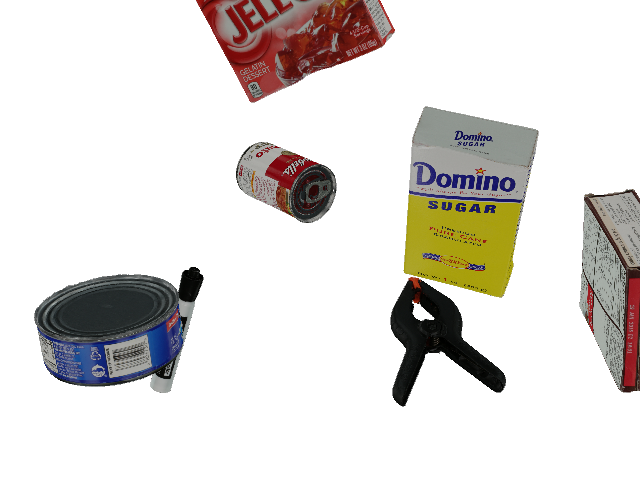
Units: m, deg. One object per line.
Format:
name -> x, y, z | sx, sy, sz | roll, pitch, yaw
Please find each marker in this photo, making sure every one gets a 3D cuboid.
marker -> -0.123, 0.077, 0.920 | 0.020, 0.121, 0.020 | 16, 22, -7

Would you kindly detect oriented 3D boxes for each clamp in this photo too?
clamp -> 0.132, 0.109, 1.161 | 0.120, 0.171, 0.039 | 3, -45, -6

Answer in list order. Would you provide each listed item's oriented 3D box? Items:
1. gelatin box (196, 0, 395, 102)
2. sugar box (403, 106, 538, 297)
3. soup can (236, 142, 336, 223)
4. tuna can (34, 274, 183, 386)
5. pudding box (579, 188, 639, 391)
gelatin box -> -0.016, -0.124, 0.572 | 0.089, 0.073, 0.030 | -18, 20, 28
sugar box -> 0.119, -0.027, 0.876 | 0.093, 0.048, 0.176 | 13, -33, 13
soup can -> -0.040, -0.067, 1.216 | 0.068, 0.068, 0.102 | 0, 19, -44
tuna can -> -0.126, 0.053, 0.642 | 0.086, 0.034, 0.086 | -4, 23, 1
pudding box -> 0.198, 0.030, 0.688 | 0.039, 0.090, 0.113 | -4, 27, 0
